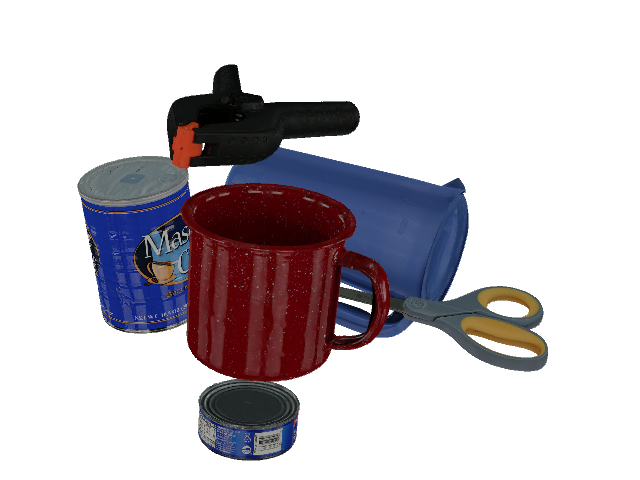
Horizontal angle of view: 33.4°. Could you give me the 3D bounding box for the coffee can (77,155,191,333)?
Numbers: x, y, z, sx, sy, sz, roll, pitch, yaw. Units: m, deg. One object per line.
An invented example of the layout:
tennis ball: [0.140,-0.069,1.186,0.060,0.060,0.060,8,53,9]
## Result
coffee can: [-0.169,0.003,1.020,0.103,0.140,0.103,-4,27,2]

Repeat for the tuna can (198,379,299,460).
tuna can: [-0.061,0.152,0.907,0.086,0.034,0.086,4,20,-2]

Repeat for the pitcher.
pitcher: [0.019,-0.010,1.095,0.243,0.145,0.149,18,24,20]

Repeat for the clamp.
clamp: [-0.062,-0.090,0.758,0.120,0.039,0.171,19,23,29]

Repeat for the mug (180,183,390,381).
mug: [-0.019,0.025,0.574,0.117,0.081,0.093,12,24,15]

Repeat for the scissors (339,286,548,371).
scissors: [0.092,0.048,0.856,0.202,0.016,0.096,23,39,20]
